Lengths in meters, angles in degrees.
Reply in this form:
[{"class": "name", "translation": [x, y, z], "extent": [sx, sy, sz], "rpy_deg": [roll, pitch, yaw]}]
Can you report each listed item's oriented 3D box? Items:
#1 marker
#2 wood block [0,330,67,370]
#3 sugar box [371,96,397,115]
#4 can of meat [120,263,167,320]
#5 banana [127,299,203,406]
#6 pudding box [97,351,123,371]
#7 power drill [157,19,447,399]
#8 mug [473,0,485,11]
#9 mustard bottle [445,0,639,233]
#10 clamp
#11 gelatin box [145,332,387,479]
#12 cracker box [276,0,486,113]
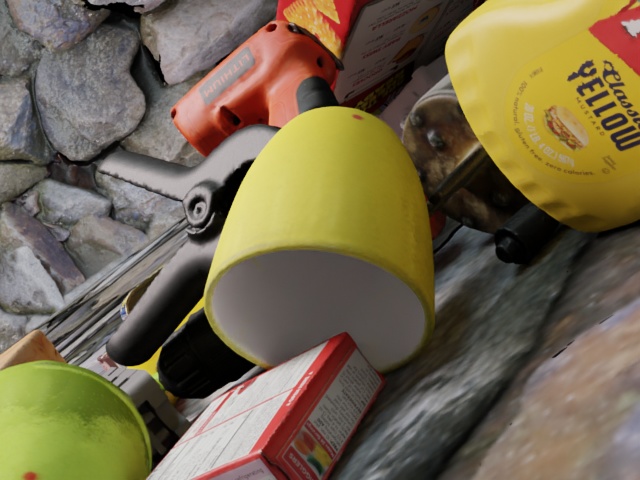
[{"class": "marker", "translation": [0.115, -0.030, 0.454], "extent": [0.121, 0.020, 0.020], "rpy_deg": [-41, 9, -24]}, {"class": "wood block", "translation": [-0.183, 0.130, 0.592], "extent": [0.090, 0.091, 0.206], "rpy_deg": [-38, 8, 1]}, {"class": "sugar box", "translation": [0.028, -0.097, 0.849], "extent": [0.094, 0.048, 0.176], "rpy_deg": [-30, 42, 43]}, {"class": "can of meat", "translation": [-0.122, 0.047, 0.922], "extent": [0.102, 0.057, 0.084], "rpy_deg": [-39, 5, -16]}, {"class": "banana", "translation": [-0.086, 0.073, 0.695], "extent": [0.070, 0.037, 0.197], "rpy_deg": [-28, 10, 19]}, {"class": "pudding box", "translation": [-0.117, 0.073, 0.812], "extent": [0.090, 0.039, 0.114], "rpy_deg": [-41, 8, -21]}, {"class": "power drill", "translation": [-0.031, -0.021, 0.600], "extent": [0.185, 0.057, 0.188], "rpy_deg": [-36, 48, 18]}, {"class": "mug", "translation": [0.149, -0.144, 0.642], "extent": [0.117, 0.081, 0.093], "rpy_deg": [-16, 22, 26]}, {"class": "mustard bottle", "translation": [0.125, -0.064, 0.328], "extent": [0.058, 0.096, 0.192], "rpy_deg": [-41, 9, -29]}, {"class": "clamp", "translation": [-0.054, 0.000, 0.538], "extent": [0.172, 0.120, 0.039], "rpy_deg": [-11, -12, 39]}, {"class": "gelatin box", "translation": [-0.025, 0.080, 0.406], "extent": [0.089, 0.030, 0.073], "rpy_deg": [-32, 11, 38]}, {"class": "cracker box", "translation": [0.052, -0.168, 0.703], "extent": [0.164, 0.072, 0.214], "rpy_deg": [-36, -11, -16]}]
